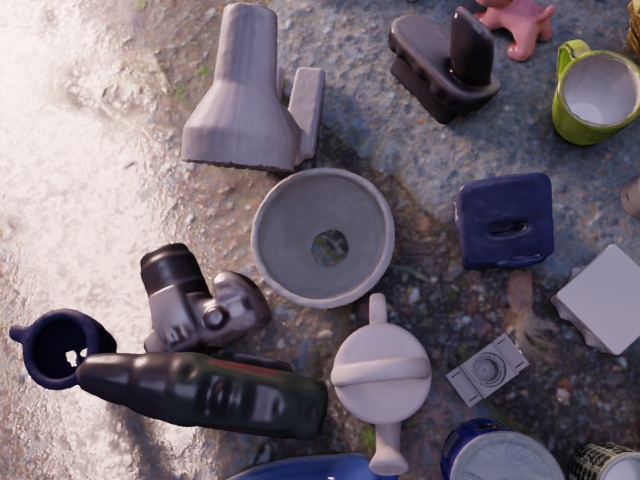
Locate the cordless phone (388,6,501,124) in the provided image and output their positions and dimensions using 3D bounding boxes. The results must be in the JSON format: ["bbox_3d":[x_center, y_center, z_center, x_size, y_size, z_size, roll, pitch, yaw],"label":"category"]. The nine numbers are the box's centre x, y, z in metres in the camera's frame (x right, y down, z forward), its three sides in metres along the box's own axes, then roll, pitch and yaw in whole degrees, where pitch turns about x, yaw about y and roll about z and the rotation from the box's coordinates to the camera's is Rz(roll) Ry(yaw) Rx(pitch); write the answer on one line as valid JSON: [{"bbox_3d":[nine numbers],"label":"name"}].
[{"bbox_3d":[0.145,-0.229,0.659,0.094,0.185,0.147,-44,76,-3],"label":"cordless phone"}]

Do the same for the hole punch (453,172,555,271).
[{"bbox_3d":[0.212,-0.018,0.653,0.108,0.091,0.101,-8,77,6],"label":"hole punch"}]

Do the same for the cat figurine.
[{"bbox_3d":[0.231,-0.298,0.698,0.127,0.118,0.067,42,86,14],"label":"cat figurine"}]

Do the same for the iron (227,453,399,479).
[{"bbox_3d":[-0.043,0.296,0.593,0.258,0.141,0.118,-7,77,6],"label":"iron"}]

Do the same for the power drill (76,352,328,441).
[{"bbox_3d":[-0.101,0.156,0.596,0.229,0.208,0.076,7,79,9],"label":"power drill"}]

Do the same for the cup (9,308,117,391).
[{"bbox_3d":[-0.299,0.128,0.686,0.117,0.095,0.092,14,80,10],"label":"cup"}]

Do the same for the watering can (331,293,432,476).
[{"bbox_3d":[0.066,0.144,0.584,0.101,0.194,0.173,-26,76,2],"label":"watering can"}]

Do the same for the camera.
[{"bbox_3d":[-0.152,0.066,0.677,0.143,0.101,0.137,-26,76,1],"label":"camera"}]

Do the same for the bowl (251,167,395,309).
[{"bbox_3d":[0.006,0.002,0.684,0.167,0.075,0.167,-2,78,7],"label":"bowl"}]

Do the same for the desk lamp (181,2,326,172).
[{"bbox_3d":[-0.070,-0.152,0.656,0.117,0.214,0.203,6,79,9],"label":"desk lamp"}]
